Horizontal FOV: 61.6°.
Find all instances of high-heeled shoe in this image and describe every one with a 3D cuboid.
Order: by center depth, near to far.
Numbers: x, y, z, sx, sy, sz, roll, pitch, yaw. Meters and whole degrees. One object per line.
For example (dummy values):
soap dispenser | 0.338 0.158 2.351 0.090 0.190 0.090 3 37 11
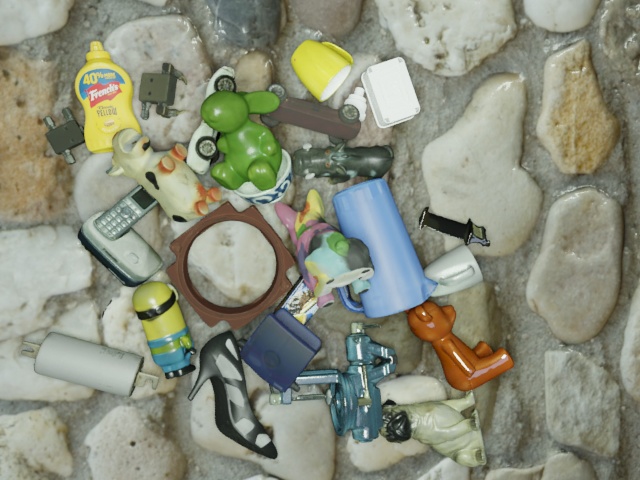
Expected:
high-heeled shoe | -0.141 0.292 1.014 0.248 0.086 0.145 47 56 -22

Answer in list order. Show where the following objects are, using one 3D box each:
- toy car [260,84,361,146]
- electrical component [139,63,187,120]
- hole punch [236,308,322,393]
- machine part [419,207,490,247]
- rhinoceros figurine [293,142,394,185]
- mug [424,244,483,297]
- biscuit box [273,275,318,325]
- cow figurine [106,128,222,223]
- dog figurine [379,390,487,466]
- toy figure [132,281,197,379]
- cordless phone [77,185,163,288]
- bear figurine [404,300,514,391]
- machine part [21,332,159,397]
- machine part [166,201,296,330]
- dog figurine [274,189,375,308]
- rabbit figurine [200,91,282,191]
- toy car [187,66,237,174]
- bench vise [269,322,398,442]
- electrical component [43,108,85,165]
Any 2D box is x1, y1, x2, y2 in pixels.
toy car | -0.022 -0.233 0.994 0.202 0.089 0.053 15 67 -6
electrical component | -0.286 -0.269 0.983 0.078 0.045 0.102 2 88 21
hole punch | -0.070 0.192 0.928 0.142 0.092 0.116 38 90 5
machine part | 0.261 -0.025 1.050 0.139 0.084 0.039 17 121 1
rhinoceros figurine | 0.042 -0.141 0.994 0.190 0.112 0.073 -3 94 -16
mug | 0.251 0.070 1.033 0.107 0.109 0.080 -27 100 7
biscuit box | -0.063 0.154 1.010 0.059 0.063 0.202 37 86 -5
cow figurine | -0.281 -0.112 0.933 0.127 0.085 0.194 -23 118 33
dog figurine | 0.218 0.380 1.049 0.191 0.121 0.172 -13 104 14
toy figure | -0.278 0.160 0.968 0.082 0.089 0.180 -16 91 -14
cordless phone | -0.322 -0.017 0.971 0.146 0.089 0.184 45 67 -6
bear figurine | 0.254 0.183 1.029 0.132 0.120 0.195 -30 90 -10
machine part | -0.408 0.222 0.958 0.243 0.079 0.079 17 89 -7
machine part | -0.161 0.046 0.984 0.201 0.087 0.201 -37 96 -4
dog figurine | -0.002 -0.003 0.934 0.108 0.191 0.219 -24 66 -11
rabbit figurine | -0.127 -0.186 0.906 0.121 0.170 0.159 11 59 32
toy car | -0.196 -0.218 0.978 0.056 0.073 0.201 16 89 -8
bench vise | 0.025 0.263 0.999 0.241 0.129 0.223 -1 89 -12
electrical component | -0.456 -0.186 0.970 0.063 0.021 0.094 -27 94 -7
